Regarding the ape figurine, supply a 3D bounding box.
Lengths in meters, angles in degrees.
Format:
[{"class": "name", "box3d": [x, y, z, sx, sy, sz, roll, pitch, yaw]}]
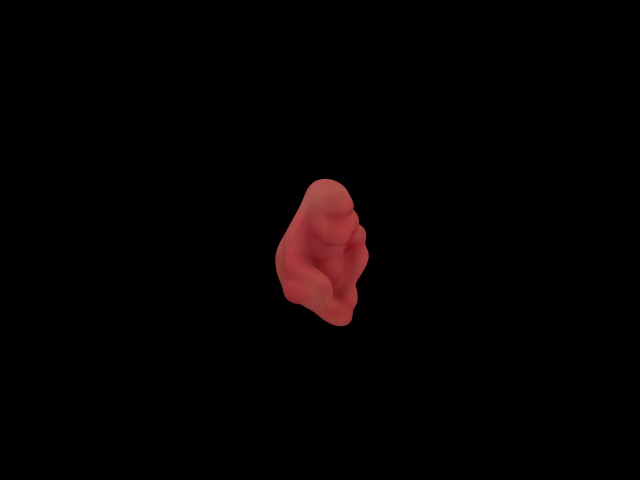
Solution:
[{"class": "ape figurine", "box3d": [0.004, 0.001, 0.400, 0.078, 0.092, 0.075, -27, 44, -33]}]
